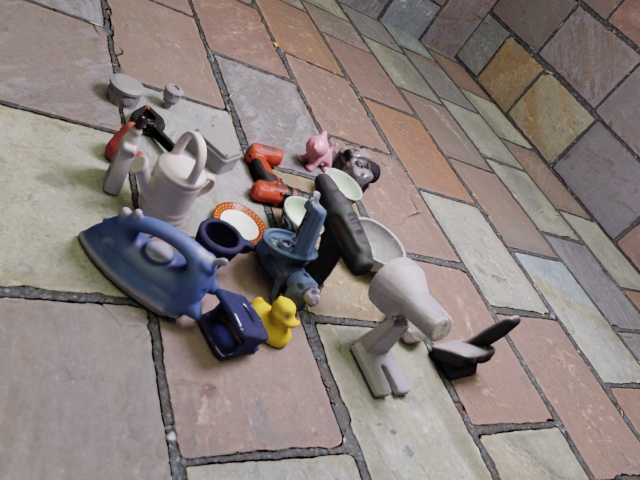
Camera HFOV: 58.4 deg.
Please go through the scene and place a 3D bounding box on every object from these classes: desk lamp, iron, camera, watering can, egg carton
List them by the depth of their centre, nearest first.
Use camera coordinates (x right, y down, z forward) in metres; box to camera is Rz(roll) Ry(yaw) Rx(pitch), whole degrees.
[{"bbox_3d":[-0.282,0.019,0.978,0.258,0.141,0.119,34,33,-6],"label":"iron"},{"bbox_3d":[-0.279,-0.125,1.112,0.101,0.194,0.173,45,33,13],"label":"watering can"},{"bbox_3d":[0.161,0.171,1.147,0.118,0.213,0.203,6,44,-40],"label":"desk lamp"},{"bbox_3d":[0.218,0.174,1.333,0.107,0.069,0.151,41,33,6],"label":"egg carton"},{"bbox_3d":[0.123,-0.206,1.686,0.137,0.100,0.143,10,42,-36],"label":"camera"}]

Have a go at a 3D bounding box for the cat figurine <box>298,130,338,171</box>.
[{"bbox_3d":[0.001,-0.254,1.614,0.128,0.117,0.067,-8,54,-48],"label":"cat figurine"}]

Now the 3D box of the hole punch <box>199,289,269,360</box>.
[{"bbox_3d":[-0.144,0.140,1.007,0.101,0.091,0.108,-5,52,-47],"label":"hole punch"}]

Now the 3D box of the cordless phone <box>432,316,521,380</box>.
[{"bbox_3d":[0.356,0.225,1.294,0.148,0.185,0.094,-3,50,-46],"label":"cordless phone"}]

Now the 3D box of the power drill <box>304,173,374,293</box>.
[{"bbox_3d":[0.011,0.004,1.216,0.076,0.208,0.229,-6,52,-47],"label":"power drill"}]

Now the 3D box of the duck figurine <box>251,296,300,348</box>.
[{"bbox_3d":[-0.082,0.139,1.072,0.104,0.086,0.078,44,33,10],"label":"duck figurine"}]

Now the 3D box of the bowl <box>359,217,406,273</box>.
[{"bbox_3d":[0.127,0.025,1.426,0.168,0.074,0.167,25,34,-18],"label":"bowl"}]

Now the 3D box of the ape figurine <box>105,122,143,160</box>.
[{"bbox_3d":[-0.399,-0.204,1.190,0.076,0.092,0.077,4,45,-41],"label":"ape figurine"}]

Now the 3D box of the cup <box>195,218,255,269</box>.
[{"bbox_3d":[-0.194,0.022,1.102,0.118,0.095,0.091,14,39,-32],"label":"cup"}]

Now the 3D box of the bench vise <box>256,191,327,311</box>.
[{"bbox_3d":[-0.030,0.025,1.141,0.122,0.219,0.207,-13,57,-51],"label":"bench vise"}]

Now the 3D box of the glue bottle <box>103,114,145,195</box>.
[{"bbox_3d":[-0.370,-0.170,1.100,0.037,0.173,0.078,20,36,-25],"label":"glue bottle"}]
